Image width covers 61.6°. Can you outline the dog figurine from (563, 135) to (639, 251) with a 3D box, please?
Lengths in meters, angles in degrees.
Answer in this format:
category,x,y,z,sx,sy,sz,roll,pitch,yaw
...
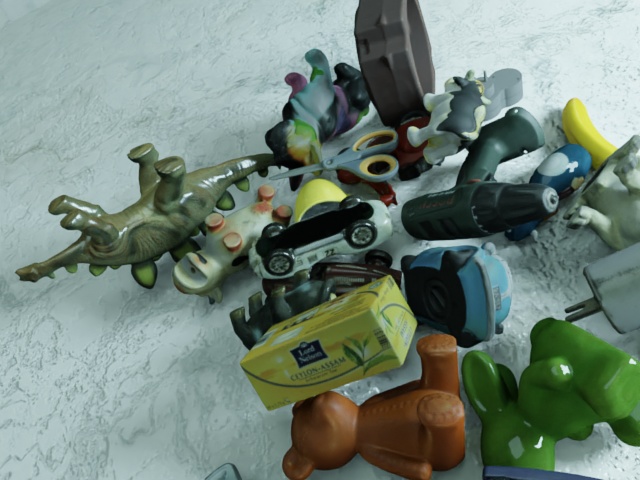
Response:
category,x,y,z,sx,sy,sz,roll,pitch,yaw
dog figurine,0.397,-0.014,0.613,0.191,0.121,0.172,37,39,10

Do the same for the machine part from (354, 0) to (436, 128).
category,x,y,z,sx,sy,sz,roll,pitch,yaw
machine part,0.126,-0.302,0.880,0.087,0.201,0.201,-7,51,22

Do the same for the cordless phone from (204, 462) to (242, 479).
category,x,y,z,sx,sy,sz,roll,pitch,yaw
cordless phone,-0.042,0.288,0.552,0.146,0.088,0.184,-37,43,-8

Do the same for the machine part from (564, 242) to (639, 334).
category,x,y,z,sx,sy,sz,roll,pitch,yaw
machine part,0.349,0.023,0.506,0.243,0.079,0.079,-32,42,27

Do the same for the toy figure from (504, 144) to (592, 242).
category,x,y,z,sx,sy,sz,roll,pitch,yaw
toy figure,0.293,-0.062,0.708,0.154,0.057,0.064,-45,10,-13

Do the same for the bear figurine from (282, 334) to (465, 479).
category,x,y,z,sx,sy,sz,roll,pitch,yaw
bear figurine,0.050,0.181,0.565,0.196,0.131,0.120,-2,33,14

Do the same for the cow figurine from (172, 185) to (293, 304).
category,x,y,z,sx,sy,sz,roll,pitch,yaw
cow figurine,-0.134,0.015,0.803,0.195,0.127,0.086,-35,65,-29

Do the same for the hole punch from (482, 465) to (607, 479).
category,x,y,z,sx,sy,sz,roll,pitch,yaw
hole punch,0.194,0.248,0.450,0.142,0.115,0.092,-5,58,23

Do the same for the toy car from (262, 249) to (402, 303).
category,x,y,z,sx,sy,sz,roll,pitch,yaw
toy car,0.011,0.055,0.741,0.202,0.053,0.089,-2,49,25

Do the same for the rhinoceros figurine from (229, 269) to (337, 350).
category,x,y,z,sx,sy,sz,roll,pitch,yaw
rhinoceros figurine,-0.024,0.101,0.680,0.190,0.112,0.073,-20,7,26

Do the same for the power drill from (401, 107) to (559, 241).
category,x,y,z,sx,sy,sz,roll,pitch,yaw
power drill,0.224,-0.080,0.696,0.232,0.086,0.207,-18,35,52

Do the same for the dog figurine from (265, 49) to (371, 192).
category,x,y,z,sx,sy,sz,roll,pitch,yaw
dog figurine,0.001,-0.185,0.896,0.108,0.191,0.219,-21,60,50

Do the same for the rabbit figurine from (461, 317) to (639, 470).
category,x,y,z,sx,sy,sz,roll,pitch,yaw
rabbit figurine,0.210,0.162,0.521,0.170,0.121,0.159,-51,45,-1

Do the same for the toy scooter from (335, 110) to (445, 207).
category,x,y,z,sx,sy,sz,roll,pitch,yaw
toy scooter,0.117,-0.115,0.818,0.184,0.075,0.135,-25,47,7

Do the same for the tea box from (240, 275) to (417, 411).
category,x,y,z,sx,sy,sz,roll,pitch,yaw
tea box,0.011,0.111,0.582,0.170,0.068,0.098,-25,8,26

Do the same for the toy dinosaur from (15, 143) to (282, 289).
category,x,y,z,sx,sy,sz,roll,pitch,yaw
toy dinosaur,-0.232,-0.049,0.834,0.471,0.198,0.105,-30,47,-13

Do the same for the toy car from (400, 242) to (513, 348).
category,x,y,z,sx,sy,sz,roll,pitch,yaw
toy car,0.169,0.058,0.631,0.103,0.109,0.162,-9,3,-24

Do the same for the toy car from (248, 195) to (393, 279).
category,x,y,z,sx,sy,sz,roll,pitch,yaw
toy car,-0.002,-0.002,0.732,0.202,0.056,0.074,-20,39,3

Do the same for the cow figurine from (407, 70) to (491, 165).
category,x,y,z,sx,sy,sz,roll,pitch,yaw
cow figurine,0.196,-0.185,0.754,0.098,0.068,0.167,-16,36,47
